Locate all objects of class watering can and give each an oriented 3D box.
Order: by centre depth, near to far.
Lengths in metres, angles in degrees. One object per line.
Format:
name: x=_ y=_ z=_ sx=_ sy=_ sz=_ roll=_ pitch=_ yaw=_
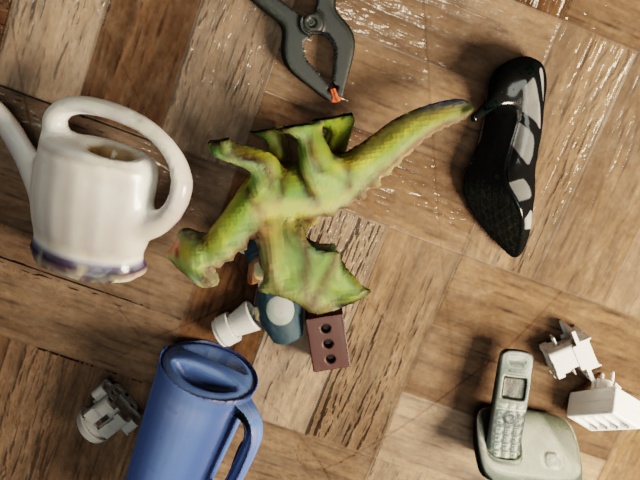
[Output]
watering can: x=-0.318 y=-0.074 z=0.644 sx=0.348 sy=0.221 sz=0.105 roll=17 pitch=16 yaw=14

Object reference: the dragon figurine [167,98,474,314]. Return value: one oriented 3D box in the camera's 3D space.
dragon figurine: x=0.002 y=-0.032 z=0.640 sx=0.410 sy=0.241 sz=0.123 roll=-8 pitch=8 yaw=2
